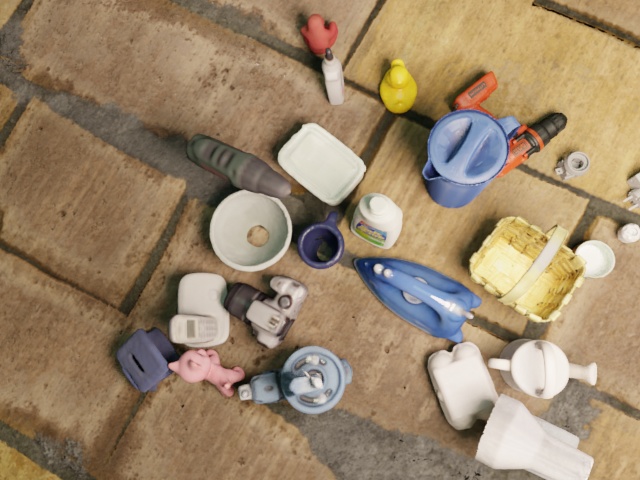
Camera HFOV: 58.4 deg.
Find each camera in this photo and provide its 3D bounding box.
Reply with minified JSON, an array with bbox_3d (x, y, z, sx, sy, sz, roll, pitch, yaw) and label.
[{"bbox_3d":[-0.112,0.124,1.126,0.136,0.101,0.143,28,85,10],"label":"camera"}]

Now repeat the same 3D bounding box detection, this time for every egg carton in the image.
[{"bbox_3d":[0.269,0.274,1.077,0.107,0.069,0.150,-22,79,2],"label":"egg carton"}]

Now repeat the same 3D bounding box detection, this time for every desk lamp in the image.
[{"bbox_3d":[0.363,0.351,0.982,0.203,0.213,0.118,23,84,9],"label":"desk lamp"}]

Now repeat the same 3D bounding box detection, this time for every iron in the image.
[{"bbox_3d":[0.173,0.093,1.079,0.258,0.141,0.119,27,85,10],"label":"iron"}]

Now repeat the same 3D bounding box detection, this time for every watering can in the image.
[{"bbox_3d":[0.391,0.224,1.008,0.173,0.194,0.101,-18,79,3],"label":"watering can"}]

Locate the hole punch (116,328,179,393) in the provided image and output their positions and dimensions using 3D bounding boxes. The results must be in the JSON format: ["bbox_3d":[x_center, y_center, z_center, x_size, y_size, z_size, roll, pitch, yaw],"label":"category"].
[{"bbox_3d":[-0.347,0.241,1.137,0.101,0.091,0.108,-39,79,-1],"label":"hole punch"}]

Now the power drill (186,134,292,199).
[{"bbox_3d":[-0.141,-0.123,1.113,0.229,0.208,0.076,27,85,10],"label":"power drill"}]

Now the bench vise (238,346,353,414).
[{"bbox_3d":[-0.046,0.272,1.035,0.207,0.220,0.121,-30,79,1],"label":"bench vise"}]

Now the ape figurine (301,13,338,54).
[{"bbox_3d":[-0.004,-0.442,1.207,0.077,0.092,0.076,12,83,8],"label":"ape figurine"}]

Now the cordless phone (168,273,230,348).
[{"bbox_3d":[-0.240,0.133,1.095,0.094,0.185,0.147,-8,80,5],"label":"cordless phone"}]

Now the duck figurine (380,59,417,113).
[{"bbox_3d":[0.161,-0.319,1.173,0.077,0.086,0.104,-3,81,6],"label":"duck figurine"}]

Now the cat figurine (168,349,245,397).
[{"bbox_3d":[-0.221,0.255,1.108,0.127,0.118,0.067,29,85,10],"label":"cat figurine"}]

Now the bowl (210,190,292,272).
[{"bbox_3d":[-0.134,-0.015,1.163,0.167,0.075,0.167,-1,81,6],"label":"bowl"}]

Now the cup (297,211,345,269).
[{"bbox_3d":[0.010,0.004,1.134,0.091,0.095,0.118,20,84,9],"label":"cup"}]

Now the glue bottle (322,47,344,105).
[{"bbox_3d":[0.025,-0.338,1.146,0.037,0.173,0.078,-6,80,6],"label":"glue bottle"}]
